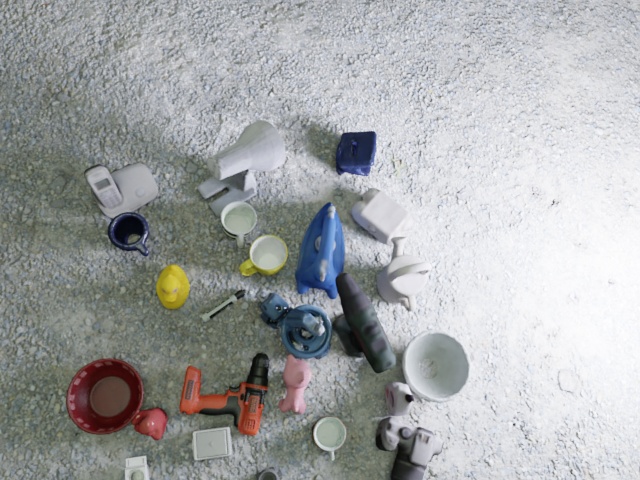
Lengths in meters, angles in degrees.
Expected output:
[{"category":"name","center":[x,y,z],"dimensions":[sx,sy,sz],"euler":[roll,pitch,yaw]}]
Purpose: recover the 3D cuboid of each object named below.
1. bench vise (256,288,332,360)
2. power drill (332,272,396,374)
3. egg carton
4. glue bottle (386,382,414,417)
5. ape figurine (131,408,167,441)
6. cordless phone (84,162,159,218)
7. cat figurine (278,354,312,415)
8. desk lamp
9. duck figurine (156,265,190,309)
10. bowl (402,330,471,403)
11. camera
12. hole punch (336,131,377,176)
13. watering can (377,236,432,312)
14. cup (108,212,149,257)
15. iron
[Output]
[{"category":"bench vise","center":[-0.062,0.188,1.277],"dimensions":[0.207,0.219,0.121],"euler":[22,72,0]},{"category":"power drill","center":[0.086,0.196,1.299],"dimensions":[0.076,0.208,0.229],"euler":[-28,78,-14]},{"category":"egg carton","center":[0.157,-0.058,1.459],"dimensions":[0.150,0.069,0.107],"euler":[39,72,5]},{"category":"glue bottle","center":[0.183,0.355,1.281],"dimensions":[0.037,0.173,0.078],"euler":[-6,74,-9]},{"category":"ape figurine","center":[-0.369,0.400,1.240],"dimensions":[0.076,0.092,0.078],"euler":[-34,80,-15]},{"category":"cordless phone","center":[-0.468,-0.137,1.343],"dimensions":[0.148,0.185,0.094],"euler":[-32,79,-15]},{"category":"cat figurine","center":[-0.054,0.326,1.289],"dimensions":[0.067,0.117,0.128],"euler":[6,72,-5]},{"category":"desk lamp","center":[-0.191,-0.173,1.375],"dimensions":[0.203,0.213,0.118],"euler":[-35,80,-16]},{"category":"duck figurine","center":[-0.347,0.104,1.337],"dimensions":[0.077,0.086,0.104],"euler":[-1,73,-7]},{"category":"bowl","center":[0.268,0.301,1.360],"dimensions":[0.167,0.074,0.167],"euler":[2,73,-7]},{"category":"camera","center":[0.193,0.484,1.281],"dimensions":[0.143,0.101,0.137],"euler":[21,72,0]},{"category":"hole punch","center":[0.093,-0.228,1.492],"dimensions":[0.101,0.091,0.109],"euler":[8,72,-5]},{"category":"watering can","center":[0.199,0.079,1.357],"dimensions":[0.101,0.194,0.173],"euler":[-30,79,-15]},{"category":"cup","center":[-0.436,0.000,1.352],"dimensions":[0.092,0.095,0.117],"euler":[-38,81,-16]},{"category":"iron","center":[0.013,0.005,1.384],"dimensions":[0.118,0.141,0.258],"euler":[9,72,-4]}]
